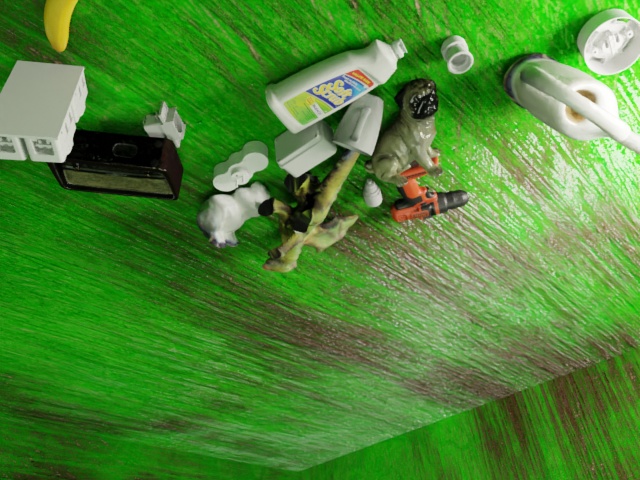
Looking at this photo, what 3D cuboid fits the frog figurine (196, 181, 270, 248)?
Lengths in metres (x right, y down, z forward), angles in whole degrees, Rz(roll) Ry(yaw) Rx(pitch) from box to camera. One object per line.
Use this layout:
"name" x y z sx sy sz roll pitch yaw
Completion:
"frog figurine" -0.193 -0.071 1.138 0.124 0.159 0.136 35 7 32

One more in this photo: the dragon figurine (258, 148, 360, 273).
"dragon figurine" 0.004 -0.058 1.155 0.407 0.124 0.241 -42 -25 15

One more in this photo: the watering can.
"watering can" 0.470 -0.231 0.923 0.346 0.102 0.229 19 27 -28
